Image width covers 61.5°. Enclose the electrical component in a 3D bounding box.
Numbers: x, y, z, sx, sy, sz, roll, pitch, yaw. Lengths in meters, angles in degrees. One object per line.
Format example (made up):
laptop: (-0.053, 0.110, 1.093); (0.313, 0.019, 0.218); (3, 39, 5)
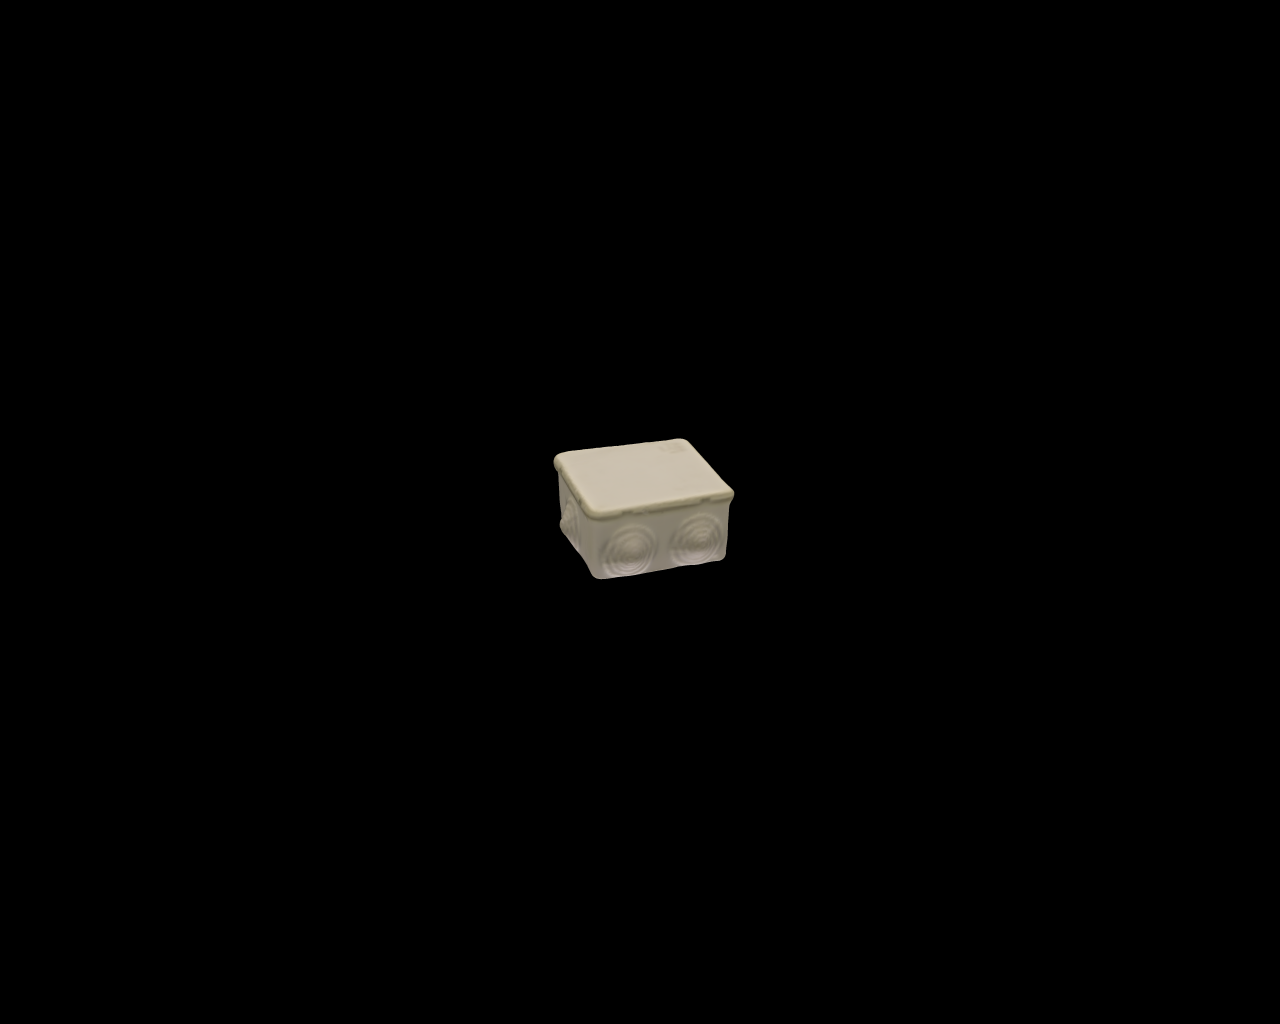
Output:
electrical component: (0.001, -0.003, 0.650); (0.100, 0.048, 0.100); (-8, 28, -16)
